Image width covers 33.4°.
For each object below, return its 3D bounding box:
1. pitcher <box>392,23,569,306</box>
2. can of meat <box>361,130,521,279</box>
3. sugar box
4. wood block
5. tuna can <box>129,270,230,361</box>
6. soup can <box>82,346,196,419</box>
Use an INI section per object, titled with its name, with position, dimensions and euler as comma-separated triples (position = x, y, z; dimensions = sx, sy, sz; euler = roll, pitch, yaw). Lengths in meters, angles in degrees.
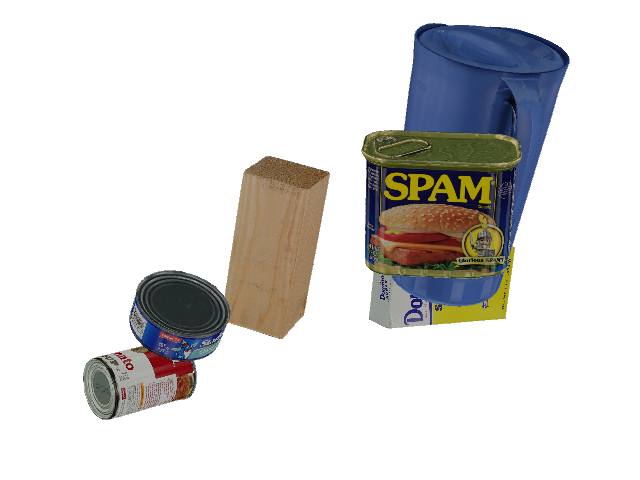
[pitcher]
position = 0.133, -0.061, 0.952
dimensions = 0.145, 0.243, 0.149
euler = 21, 31, 24
[can of meat]
position = 0.078, -0.023, 0.706
dimensions = 0.102, 0.084, 0.057
euler = 3, 25, 6
[sugar box]
position = 0.143, 0.049, 1.246
dimensions = 0.175, 0.093, 0.048
euler = -3, 14, -33
[wood block]
position = -0.059, 0.007, 1.377
dimensions = 0.090, 0.206, 0.090
euler = 16, 22, 13
[tuna can]
position = -0.126, 0.067, 0.948
dimensions = 0.086, 0.034, 0.086
euler = 16, 34, -11
[soup can]
position = -0.194, 0.148, 1.143
dimensions = 0.102, 0.068, 0.069
euler = -10, 7, -41
